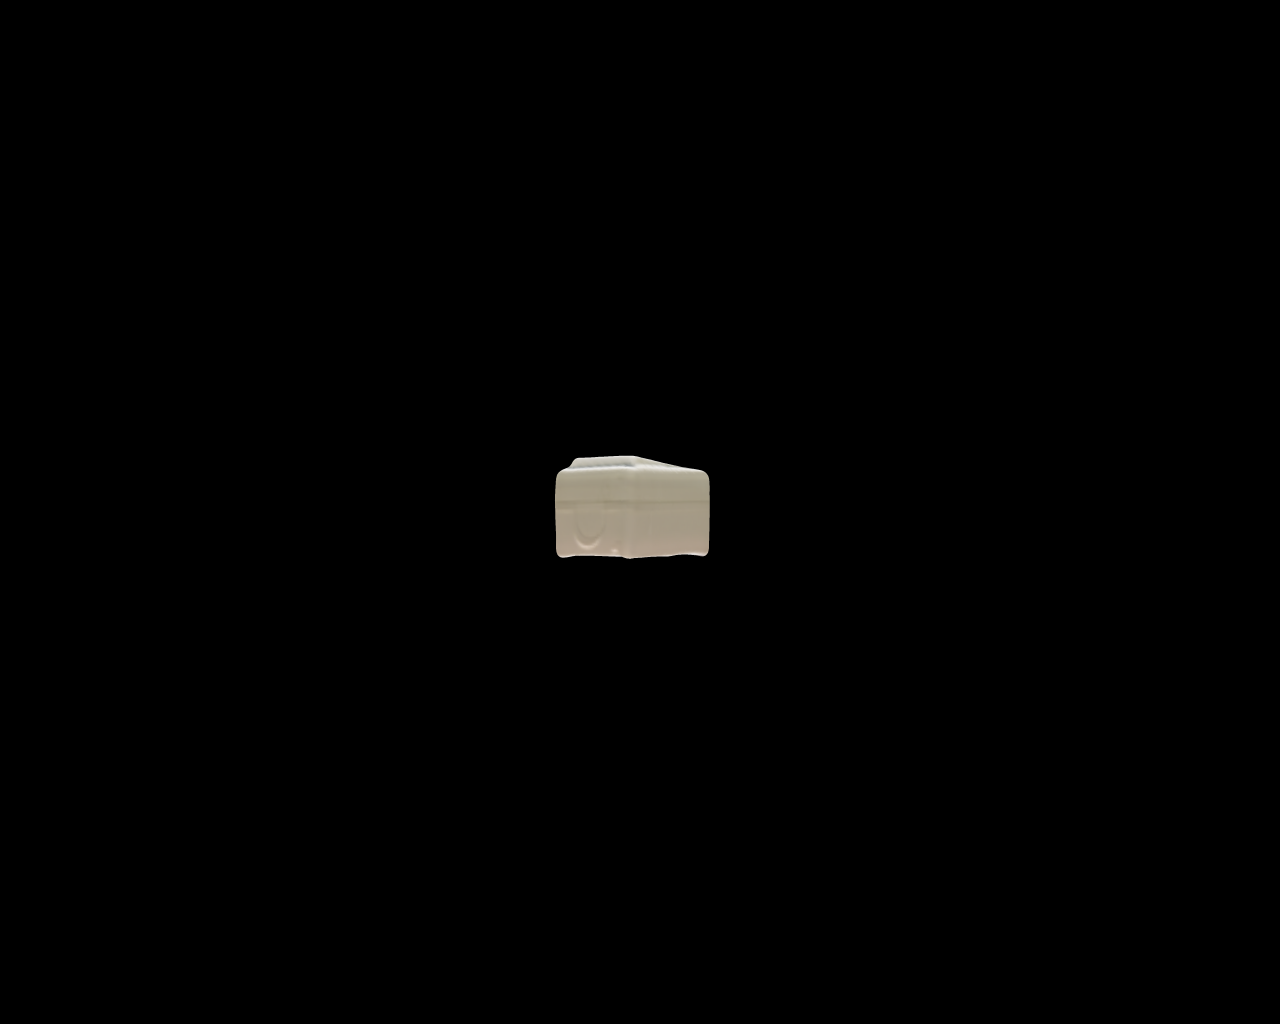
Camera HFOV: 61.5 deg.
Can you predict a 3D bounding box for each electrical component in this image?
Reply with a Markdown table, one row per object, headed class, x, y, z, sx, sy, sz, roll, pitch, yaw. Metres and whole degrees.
| class | x | y | z | sx | sy | sz | roll | pitch | yaw |
| --- | --- | --- | --- | --- | --- | --- | --- | --- | --- |
| electrical component | 0.001 | -0.003 | 0.650 | 0.062 | 0.061 | 0.096 | 0 | 0 | 39 |
